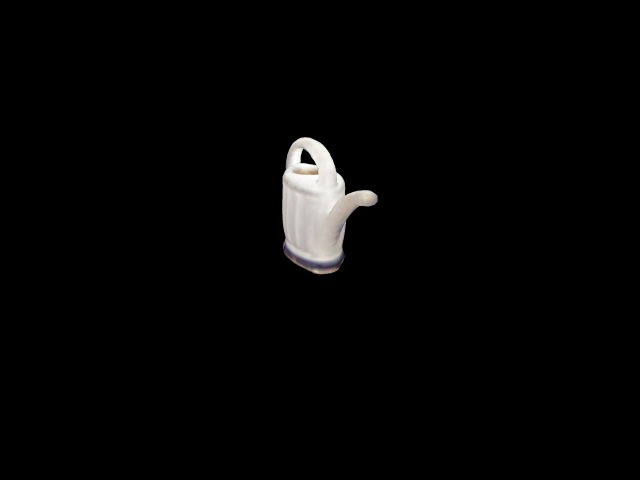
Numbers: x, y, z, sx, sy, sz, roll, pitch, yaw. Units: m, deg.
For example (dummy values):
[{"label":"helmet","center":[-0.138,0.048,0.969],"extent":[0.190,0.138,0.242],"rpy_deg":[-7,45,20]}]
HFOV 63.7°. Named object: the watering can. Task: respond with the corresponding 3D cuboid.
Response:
[{"label":"watering can","center":[0.003,-0.043,0.850],"extent":[0.104,0.220,0.353],"rpy_deg":[-8,25,-18]}]
